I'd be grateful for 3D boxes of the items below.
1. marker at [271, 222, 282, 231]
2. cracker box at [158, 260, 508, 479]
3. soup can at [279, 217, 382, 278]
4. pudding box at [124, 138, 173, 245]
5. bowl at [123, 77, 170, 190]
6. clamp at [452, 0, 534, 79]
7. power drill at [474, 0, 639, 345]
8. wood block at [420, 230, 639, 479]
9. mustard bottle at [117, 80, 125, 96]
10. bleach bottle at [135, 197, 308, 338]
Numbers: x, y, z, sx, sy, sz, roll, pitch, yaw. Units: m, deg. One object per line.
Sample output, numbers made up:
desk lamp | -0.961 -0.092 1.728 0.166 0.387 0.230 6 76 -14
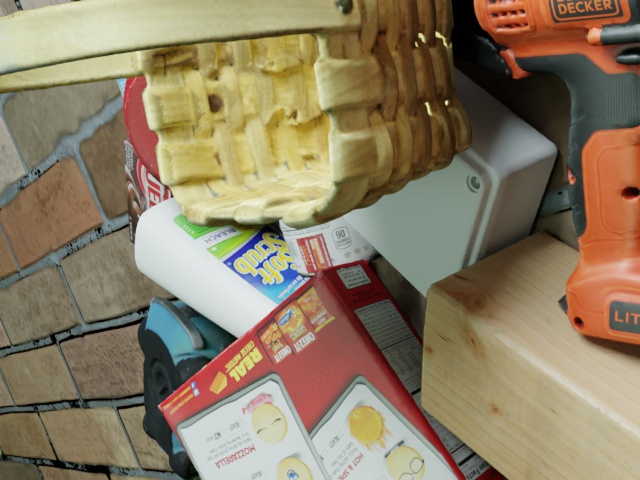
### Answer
marker | -0.005 0.001 0.787 0.121 0.020 0.020 36 139 41
cracker box | 0.019 0.144 0.662 0.164 0.072 0.214 -41 76 29
soup can | 0.001 -0.033 0.705 0.069 0.068 0.102 -1 110 58
pudding box | -0.136 -0.028 0.955 0.090 0.039 0.113 38 140 39
bowl | -0.088 -0.088 0.765 0.162 0.055 0.162 14 117 29
clamp | 0.059 -0.152 0.556 0.120 0.039 0.171 -33 81 57
power drill | 0.159 -0.045 0.455 0.185 0.057 0.187 7 116 48
wood block | 0.153 0.091 0.529 0.206 0.090 0.090 36 139 41
mustard bottle | -0.131 -0.143 0.846 0.096 0.058 0.191 -4 107 52
bleach bottle | -0.027 0.042 0.791 0.251 0.102 0.068 31 126 36
